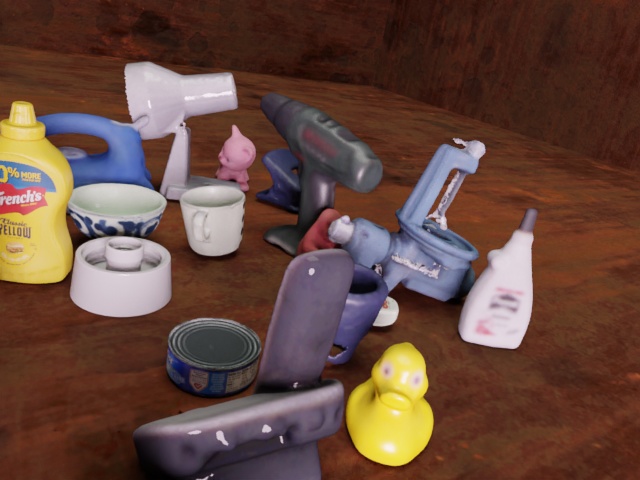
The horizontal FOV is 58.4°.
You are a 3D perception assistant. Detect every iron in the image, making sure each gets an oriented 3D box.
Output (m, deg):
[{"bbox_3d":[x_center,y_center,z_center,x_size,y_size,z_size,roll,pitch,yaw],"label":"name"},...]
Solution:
[{"bbox_3d":[-0.372,-0.122,0.831,0.259,0.141,0.118,2,23,-23],"label":"iron"}]

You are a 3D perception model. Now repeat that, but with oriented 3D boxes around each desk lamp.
[{"bbox_3d":[-0.221,-0.179,0.950,0.203,0.213,0.117,7,22,-11],"label":"desk lamp"}]

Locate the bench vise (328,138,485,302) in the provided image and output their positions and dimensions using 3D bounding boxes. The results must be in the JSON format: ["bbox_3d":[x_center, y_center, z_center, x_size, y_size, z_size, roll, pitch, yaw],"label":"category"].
[{"bbox_3d":[0.125,-0.022,0.720,0.208,0.220,0.121,-4,26,-33],"label":"bench vise"}]

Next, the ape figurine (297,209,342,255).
[{"bbox_3d":[0.007,0.003,0.775,0.078,0.092,0.075,-4,26,-35],"label":"ape figurine"}]

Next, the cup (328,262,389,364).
[{"bbox_3d":[0.010,0.081,0.576,0.091,0.095,0.118,21,23,23],"label":"cup"}]

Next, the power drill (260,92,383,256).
[{"bbox_3d":[-0.019,-0.088,0.830,0.228,0.208,0.076,27,26,35],"label":"power drill"}]

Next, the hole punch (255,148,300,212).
[{"bbox_3d":[-0.048,-0.110,1.032,0.100,0.091,0.109,20,23,21],"label":"hole punch"}]

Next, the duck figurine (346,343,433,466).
[{"bbox_3d":[0.067,0.129,0.497,0.077,0.086,0.105,15,22,9],"label":"duck figurine"}]

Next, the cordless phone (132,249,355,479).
[{"bbox_3d":[-0.047,0.090,0.401,0.148,0.185,0.093,-6,27,-38],"label":"cordless phone"}]

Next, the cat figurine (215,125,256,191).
[{"bbox_3d":[-0.154,-0.155,1.056,0.067,0.118,0.127,6,22,-14],"label":"cat figurine"}]

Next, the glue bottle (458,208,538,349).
[{"bbox_3d":[0.220,0.044,0.668,0.078,0.173,0.037,8,22,-7],"label":"glue bottle"}]
